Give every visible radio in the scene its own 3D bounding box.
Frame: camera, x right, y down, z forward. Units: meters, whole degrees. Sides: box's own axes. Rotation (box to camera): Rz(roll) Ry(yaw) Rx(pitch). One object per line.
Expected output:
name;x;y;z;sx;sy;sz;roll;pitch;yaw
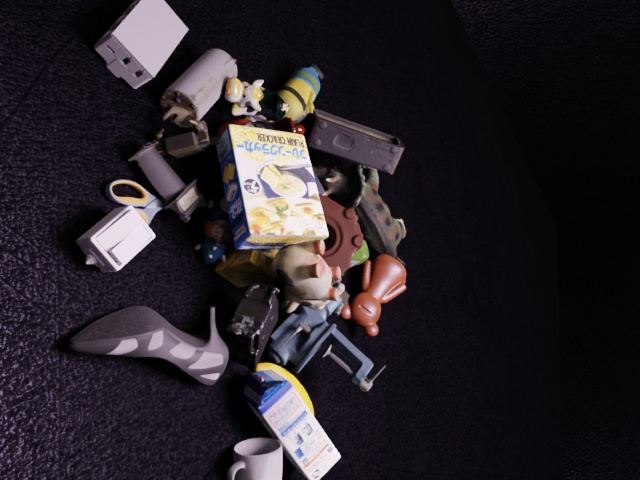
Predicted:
radio;0.076;-0.229;1.247;0.131;0.230;0.073;-92;-160;-69

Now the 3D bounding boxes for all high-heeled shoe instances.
high-heeled shoe;-0.249;0.177;0.810;0.249;0.086;0.145;-6;113;-38

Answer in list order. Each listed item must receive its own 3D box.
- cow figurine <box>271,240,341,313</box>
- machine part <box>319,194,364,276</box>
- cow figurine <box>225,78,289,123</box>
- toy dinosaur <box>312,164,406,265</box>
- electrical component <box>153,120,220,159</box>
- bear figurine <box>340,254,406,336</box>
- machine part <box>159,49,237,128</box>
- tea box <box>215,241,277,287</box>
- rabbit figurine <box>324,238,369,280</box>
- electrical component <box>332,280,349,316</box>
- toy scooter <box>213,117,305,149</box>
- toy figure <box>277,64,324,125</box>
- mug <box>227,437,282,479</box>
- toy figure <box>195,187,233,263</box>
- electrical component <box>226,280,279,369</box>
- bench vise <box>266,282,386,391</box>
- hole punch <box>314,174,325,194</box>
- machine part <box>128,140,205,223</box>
cow figurine;-0.029;0.074;0.960;0.194;0.127;0.085;59;35;-56
machine part;-0.002;-0.003;1.072;0.179;0.056;0.179;2;80;-9
cow figurine;-0.122;-0.272;1.057;0.167;0.098;0.068;-8;107;-77
toy dinosaur;0.128;-0.048;1.313;0.404;0.131;0.192;53;28;-21
electrical component;-0.233;-0.172;0.921;0.078;0.102;0.045;-16;92;-81
bear figurine;0.130;0.135;1.309;0.196;0.120;0.132;-59;174;-16
machine part;-0.221;-0.282;0.989;0.079;0.079;0.243;53;40;-29
tea box;-0.121;-0.005;1.005;0.068;0.098;0.169;41;49;-37
rabbit figurine;-0.001;-0.005;1.189;0.159;0.121;0.170;1;58;-48
electrical component;0.039;0.126;1.233;0.063;0.021;0.094;45;42;-15
toy scooter;-0.111;-0.204;1.062;0.184;0.135;0.075;-5;84;-54
toy figure;-0.054;-0.340;1.243;0.089;0.082;0.180;34;57;-19
mug;-0.107;0.397;0.889;0.109;0.081;0.107;-6;92;-60
toy figure;-0.179;-0.030;0.970;0.057;0.064;0.154;90;9;-55
electrical component;-0.116;0.153;0.937;0.134;0.058;0.115;98;14;-50
bench vise;0.018;0.196;1.066;0.241;0.128;0.223;40;44;9
hole punch;-0.063;-0.125;1.144;0.142;0.092;0.115;-16;87;-52
machine part;-0.252;-0.100;0.891;0.138;0.039;0.084;52;39;-22
